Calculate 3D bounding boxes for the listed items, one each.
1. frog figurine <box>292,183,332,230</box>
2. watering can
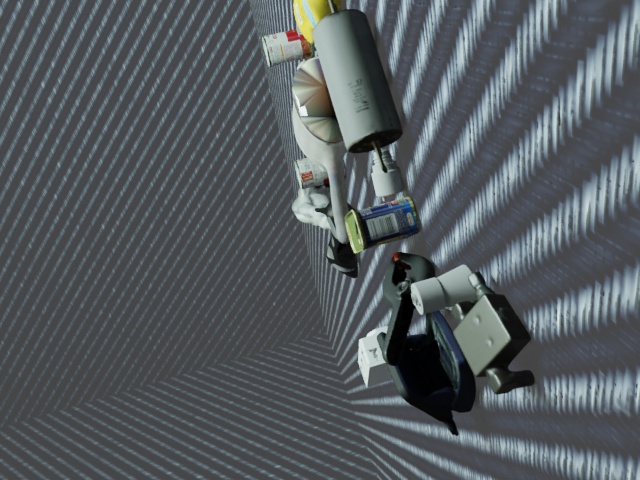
[{"bbox_3d":[0.004,-0.067,1.338,0.136,0.121,0.162,24,-148,-53],"label":"frog figurine"},{"bbox_3d":[0.015,-0.175,0.923,0.222,0.104,0.351,103,153,-78],"label":"watering can"}]
